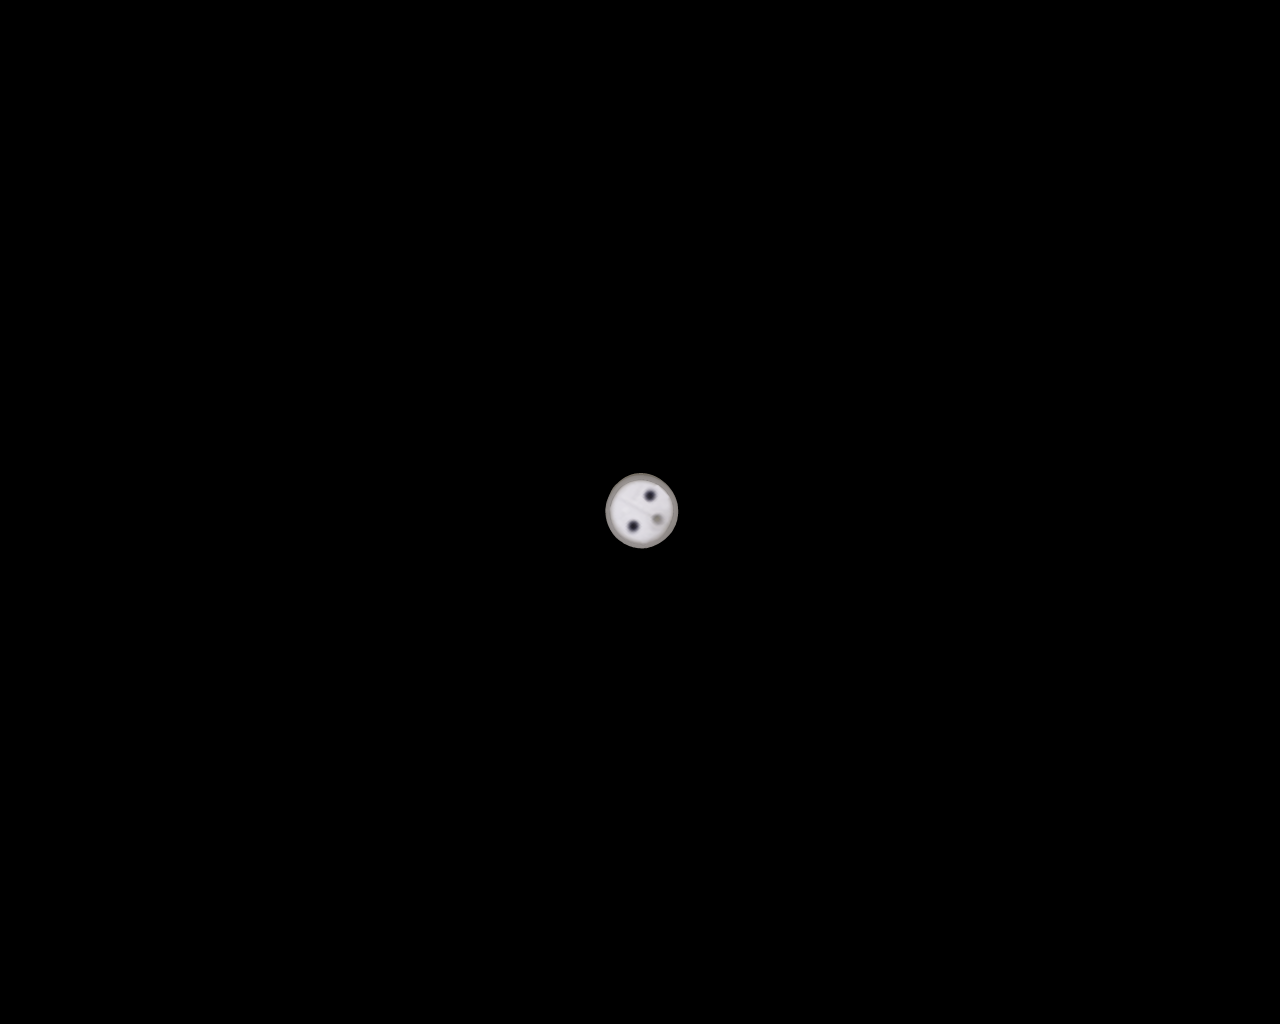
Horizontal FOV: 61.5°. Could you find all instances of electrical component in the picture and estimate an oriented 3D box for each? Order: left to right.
[{"bbox_3d":[0.001,-0.003,0.650,0.043,0.043,0.081,0,4,0],"label":"electrical component"}]
